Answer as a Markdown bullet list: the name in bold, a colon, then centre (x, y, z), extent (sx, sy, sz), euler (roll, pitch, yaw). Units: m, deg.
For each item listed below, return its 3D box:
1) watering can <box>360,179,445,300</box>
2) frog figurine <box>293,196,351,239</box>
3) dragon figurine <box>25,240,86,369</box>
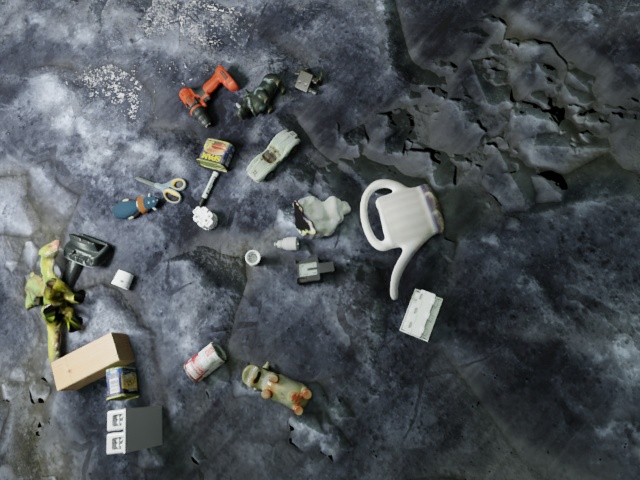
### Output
- **watering can**: centre (0.241, -0.023, 1.436), extent (0.224, 0.102, 0.353), euler (-17, 69, 6)
- **frog figurine**: centre (0.005, -0.077, 1.527), extent (0.161, 0.120, 0.139), euler (-22, 55, -32)
- **dragon figurine**: centre (-0.862, 0.205, 1.630), extent (0.244, 0.122, 0.409), euler (14, 95, 39)
